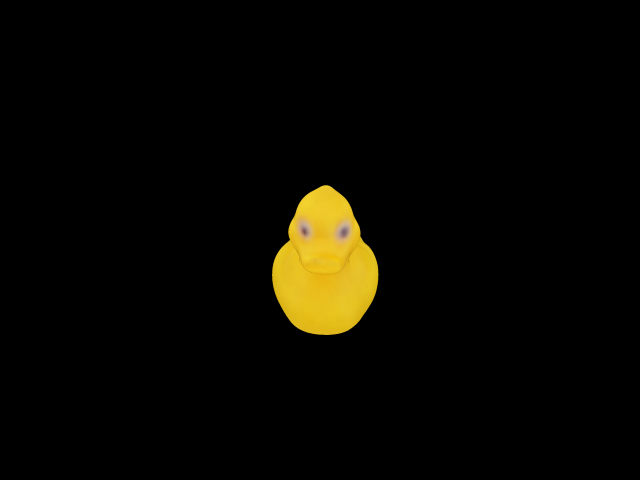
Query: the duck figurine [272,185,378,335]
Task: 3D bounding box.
[{"bbox_3d":[0.004,0.001,0.400,0.077,0.086,0.104,2,40,2],"label":"duck figurine"}]
